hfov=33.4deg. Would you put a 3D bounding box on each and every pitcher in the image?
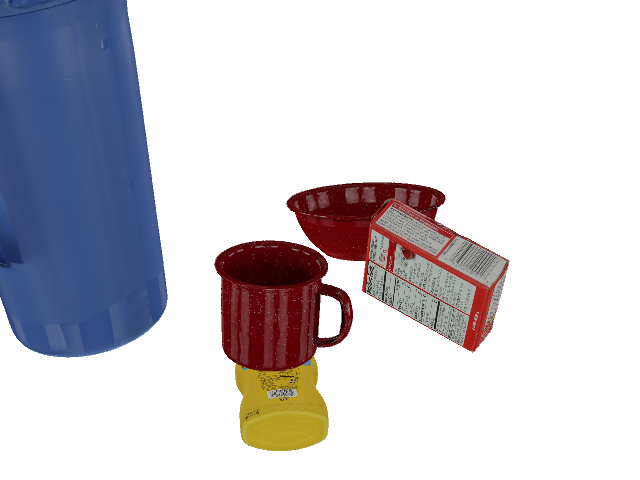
[{"bbox_3d":[-0.176,-0.046,0.674,0.149,0.243,0.145,-10,28,-7],"label":"pitcher"}]

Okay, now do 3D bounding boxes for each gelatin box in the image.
[{"bbox_3d":[0.071,0.022,0.682,0.089,0.030,0.073,30,-33,20],"label":"gelatin box"}]

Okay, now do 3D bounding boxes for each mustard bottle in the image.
[{"bbox_3d":[-0.050,0.161,1.230,0.096,0.058,0.191,-4,29,-6],"label":"mustard bottle"}]

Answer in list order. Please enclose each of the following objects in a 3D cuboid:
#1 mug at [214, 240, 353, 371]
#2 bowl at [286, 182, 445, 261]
[{"bbox_3d":[-0.030,0.057,0.884,0.117,0.081,0.093,8,24,13],"label":"mug"},{"bbox_3d":[0.047,-0.017,1.085,0.162,0.055,0.162,-3,14,1],"label":"bowl"}]
